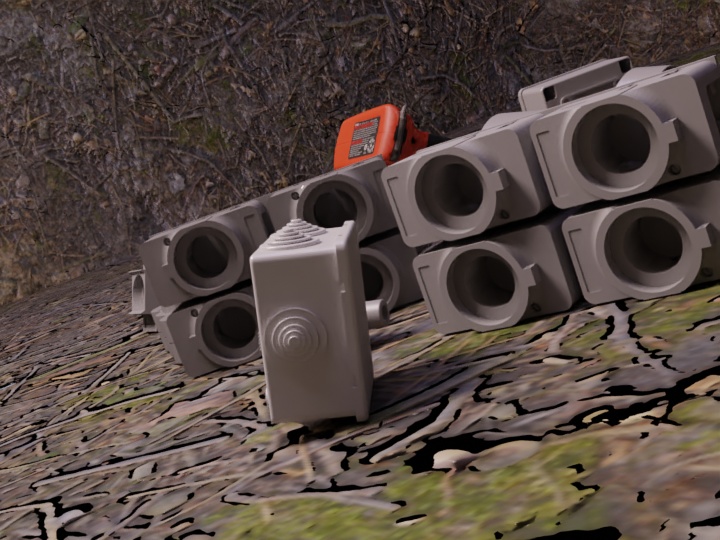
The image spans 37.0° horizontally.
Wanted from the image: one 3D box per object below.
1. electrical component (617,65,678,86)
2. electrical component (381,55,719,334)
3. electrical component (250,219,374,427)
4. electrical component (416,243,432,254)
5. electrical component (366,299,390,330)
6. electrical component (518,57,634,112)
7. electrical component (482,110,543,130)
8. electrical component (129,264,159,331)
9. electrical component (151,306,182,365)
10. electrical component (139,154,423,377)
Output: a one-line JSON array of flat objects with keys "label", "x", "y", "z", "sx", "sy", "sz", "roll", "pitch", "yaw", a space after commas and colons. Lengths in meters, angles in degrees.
[{"label": "electrical component", "x": 0.259, "y": -0.132, "z": 0.956, "sx": 0.064, "sy": 0.099, "sz": 0.099, "roll": -3, "pitch": 17, "yaw": 43}, {"label": "electrical component", "x": 0.113, "y": -0.035, "z": 0.592, "sx": 0.186, "sy": 0.105, "sz": 0.060, "roll": -14, "pitch": 9, "yaw": 35}, {"label": "electrical component", "x": -0.023, "y": 0.025, "z": 0.548, "sx": 0.048, "sy": 0.099, "sz": 0.099, "roll": -6, "pitch": 9, "yaw": 4}, {"label": "electrical component", "x": 0.005, "y": -0.024, "z": 0.925, "sx": 0.138, "sy": 0.073, "sz": 0.052, "roll": 4, "pitch": -36, "yaw": -36}, {"label": "electrical component", "x": -0.013, "y": 0.031, "z": 0.681, "sx": 0.062, "sy": 0.048, "sz": 0.048, "roll": -9, "pitch": 11, "yaw": 22}, {"label": "electrical component", "x": 0.229, "y": -0.147, "z": 1.081, "sx": 0.109, "sy": 0.108, "sz": 0.056, "roll": -22, "pitch": 11, "yaw": -15}, {"label": "electrical component", "x": 0.128, "y": -0.056, "z": 0.715, "sx": 0.060, "sy": 0.108, "sz": 0.108, "roll": -7, "pitch": 14, "yaw": 36}, {"label": "electrical component", "x": -0.204, "y": 0.024, "z": 1.119, "sx": 0.064, "sy": 0.081, "sz": 0.042, "roll": 2, "pitch": -3, "yaw": -29}, {"label": "electrical component", "x": -0.147, "y": 0.031, "z": 0.903, "sx": 0.052, "sy": 0.073, "sz": 0.138, "roll": -22, "pitch": 8, "yaw": -14}, {"label": "electrical component", "x": -0.054, "y": -0.003, "z": 0.786, "sx": 0.186, "sy": 0.105, "sz": 0.060, "roll": -19, "pitch": 8, "yaw": 3}]
